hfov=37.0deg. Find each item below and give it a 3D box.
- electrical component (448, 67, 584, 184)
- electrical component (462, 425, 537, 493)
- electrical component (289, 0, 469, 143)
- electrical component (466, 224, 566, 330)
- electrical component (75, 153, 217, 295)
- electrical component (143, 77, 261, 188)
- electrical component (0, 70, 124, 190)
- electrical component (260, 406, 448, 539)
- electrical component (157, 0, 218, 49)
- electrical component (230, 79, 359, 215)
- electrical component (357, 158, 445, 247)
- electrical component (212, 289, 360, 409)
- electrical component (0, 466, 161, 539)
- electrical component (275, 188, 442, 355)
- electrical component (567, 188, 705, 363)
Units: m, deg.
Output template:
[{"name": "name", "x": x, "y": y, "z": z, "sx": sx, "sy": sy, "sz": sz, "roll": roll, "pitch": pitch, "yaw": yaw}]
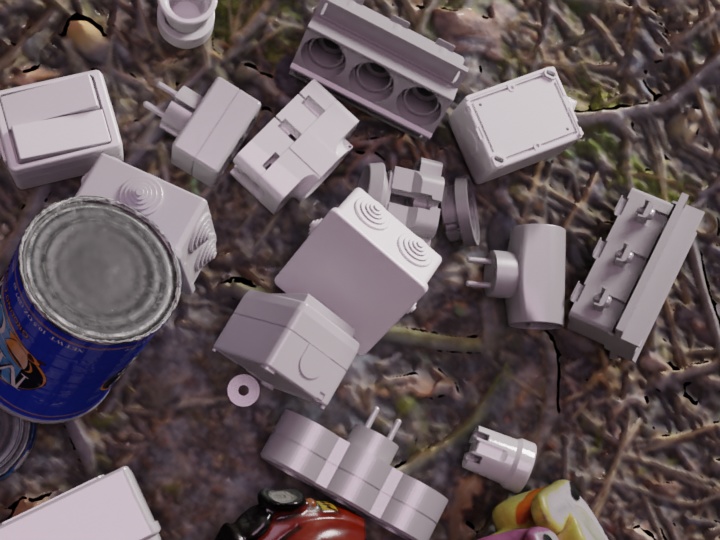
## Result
[{"name": "electrical component", "x": 0.127, "y": -0.115, "z": 0.853, "sx": 0.096, "sy": 0.061, "sz": 0.061, "roll": -21, "pitch": 84, "yaw": -14}, {"name": "electrical component", "x": 0.105, "y": 0.142, "z": 0.814, "sx": 0.046, "sy": 0.040, "sz": 0.040, "roll": 22, "pitch": 76, "yaw": 0}, {"name": "electrical component", "x": 0.016, "y": -0.162, "z": 0.836, "sx": 0.121, "sy": 0.078, "sz": 0.063, "roll": 26, "pitch": 47, "yaw": -5}, {"name": "electrical component", "x": 0.121, "y": 0.004, "z": 0.840, "sx": 0.079, "sy": 0.043, "sz": 0.077, "roll": 5, "pitch": 79, "yaw": -9}, {"name": "electrical component", "x": -0.152, "y": -0.032, "z": 0.765, "sx": 0.100, "sy": 0.099, "sz": 0.048, "roll": 24, "pitch": 73, "yaw": 5}, {"name": "electrical component", "x": -0.125, "y": -0.113, "z": 0.812, "sx": 0.077, "sy": 0.047, "sz": 0.065, "roll": 32, "pitch": 76, "yaw": -4}, {"name": "electrical component", "x": -0.226, "y": -0.101, "z": 0.783, "sx": 0.096, "sy": 0.061, "sz": 0.061, "roll": -16, "pitch": 83, "yaw": -13}, {"name": "electrical component", "x": 0.004, "y": 0.137, "z": 0.788, "sx": 0.138, "sy": 0.052, "sz": 0.073, "roll": 30, "pitch": 76, "yaw": -4}, {"name": "electrical component", "x": -0.133, "y": -0.198, "z": 0.821, "sx": 0.045, "sy": 0.055, "sz": 0.045, "roll": 2, "pitch": 80, "yaw": -11}, {"name": "electrical component", "x": -0.047, "y": -0.090, "z": 0.821, "sx": 0.056, "sy": 0.050, "sz": 0.089, "roll": 43, "pitch": 75, "yaw": -1}, {"name": "electrical component", "x": 0.028, "y": -0.050, "z": 0.825, "sx": 0.057, "sy": 0.058, "sz": 0.078, "roll": 12, "pitch": 78, "yaw": -11}, {"name": "electrical component", "x": -0.055, "y": 0.051, "z": 0.775, "sx": 0.062, "sy": 0.096, "sz": 0.061, "roll": 39, "pitch": 73, "yaw": -32}, {"name": "electrical component", "x": -0.191, "y": 0.179, "z": 0.715, "sx": 0.109, "sy": 0.108, "sz": 0.056, "roll": -25, "pitch": 83, "yaw": -14}, {"name": "electrical component", "x": 0.000, "y": 0.000, "z": 0.792, "sx": 0.100, "sy": 0.099, "sz": 0.048, "roll": 40, "pitch": 38, "yaw": -2}, {"name": "electrical component", "x": 0.214, "y": 0.001, "z": 0.847, "sx": 0.063, "sy": 0.078, "sz": 0.121, "roll": 25, "pitch": 75, "yaw": 17}]
